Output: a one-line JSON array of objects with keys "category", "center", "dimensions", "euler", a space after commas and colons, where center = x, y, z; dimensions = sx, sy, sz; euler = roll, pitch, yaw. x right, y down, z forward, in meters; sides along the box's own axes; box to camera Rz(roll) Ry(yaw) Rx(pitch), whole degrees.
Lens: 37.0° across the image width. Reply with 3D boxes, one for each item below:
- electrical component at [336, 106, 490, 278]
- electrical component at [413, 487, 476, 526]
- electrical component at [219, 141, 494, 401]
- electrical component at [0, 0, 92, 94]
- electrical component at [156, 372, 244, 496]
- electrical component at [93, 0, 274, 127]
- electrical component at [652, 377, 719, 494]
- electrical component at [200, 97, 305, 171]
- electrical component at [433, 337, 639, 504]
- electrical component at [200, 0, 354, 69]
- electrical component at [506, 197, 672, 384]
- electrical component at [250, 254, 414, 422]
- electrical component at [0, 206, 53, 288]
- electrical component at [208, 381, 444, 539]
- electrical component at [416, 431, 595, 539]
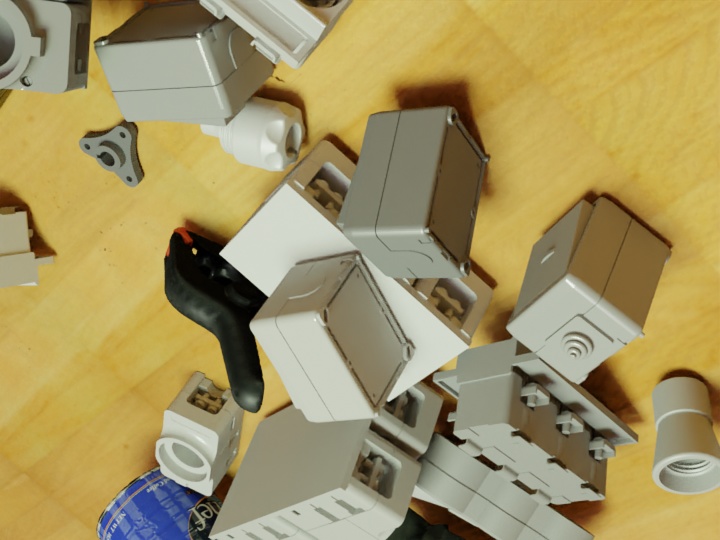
[{"category": "electrical component", "center": [0.031, -0.049, 0.619], "dimensions": [0.061, 0.096, 0.062], "euler": [-1, 155, 29]}, {"category": "electrical component", "center": [0.072, 0.164, 0.808], "dimensions": [0.065, 0.044, 0.044], "euler": [30, 135, -3]}, {"category": "electrical component", "center": [0.000, 0.000, 0.695], "dimensions": [0.150, 0.061, 0.089], "euler": [42, 135, -8]}, {"category": "electrical component", "center": [-0.197, -0.178, 0.594], "dimensions": [0.089, 0.061, 0.150], "euler": [6, 103, -2]}, {"category": "electrical component", "center": [-0.133, 0.139, 0.891], "dimensions": [0.050, 0.055, 0.089], "euler": [23, 134, 11]}, {"category": "electrical component", "center": [-0.110, -0.124, 0.652], "dimensions": [0.096, 0.061, 0.061], "euler": [2, 127, 28]}, {"category": "electrical component", "center": [0.200, 0.099, 0.663], "dimensions": [0.044, 0.065, 0.044], "euler": [4, 137, 4]}, {"category": "electrical component", "center": [-0.069, -0.087, 0.674], "dimensions": [0.062, 0.043, 0.043], "euler": [15, 132, 19]}, {"category": "electrical component", "center": [0.112, 0.100, 0.687], "dimensions": [0.079, 0.063, 0.121], "euler": [-17, 138, 38]}, {"category": "electrical component", "center": [-0.063, -0.170, 0.585], "dimensions": [0.121, 0.078, 0.063], "euler": [38, 157, -5]}, {"category": "electrical component", "center": [0.126, 0.013, 0.610], "dimensions": [0.061, 0.096, 0.061], "euler": [38, 136, -4]}, {"category": "electrical component", "center": [-0.016, 0.048, 0.654], "dimensions": [0.061, 0.061, 0.096], "euler": [-10, 121, 35]}, {"category": "electrical component", "center": [-0.318, -0.016, 0.854], "dimensions": [0.121, 0.079, 0.063], "euler": [0, 97, 30]}, {"category": "electrical component", "center": [-0.024, 0.147, 0.786], "dimensions": [0.060, 0.105, 0.186], "euler": [36, 142, -18]}, {"category": "electrical component", "center": [0.109, 0.153, 0.765], "dimensions": [0.138, 0.073, 0.052], "euler": [34, 177, -7]}]
